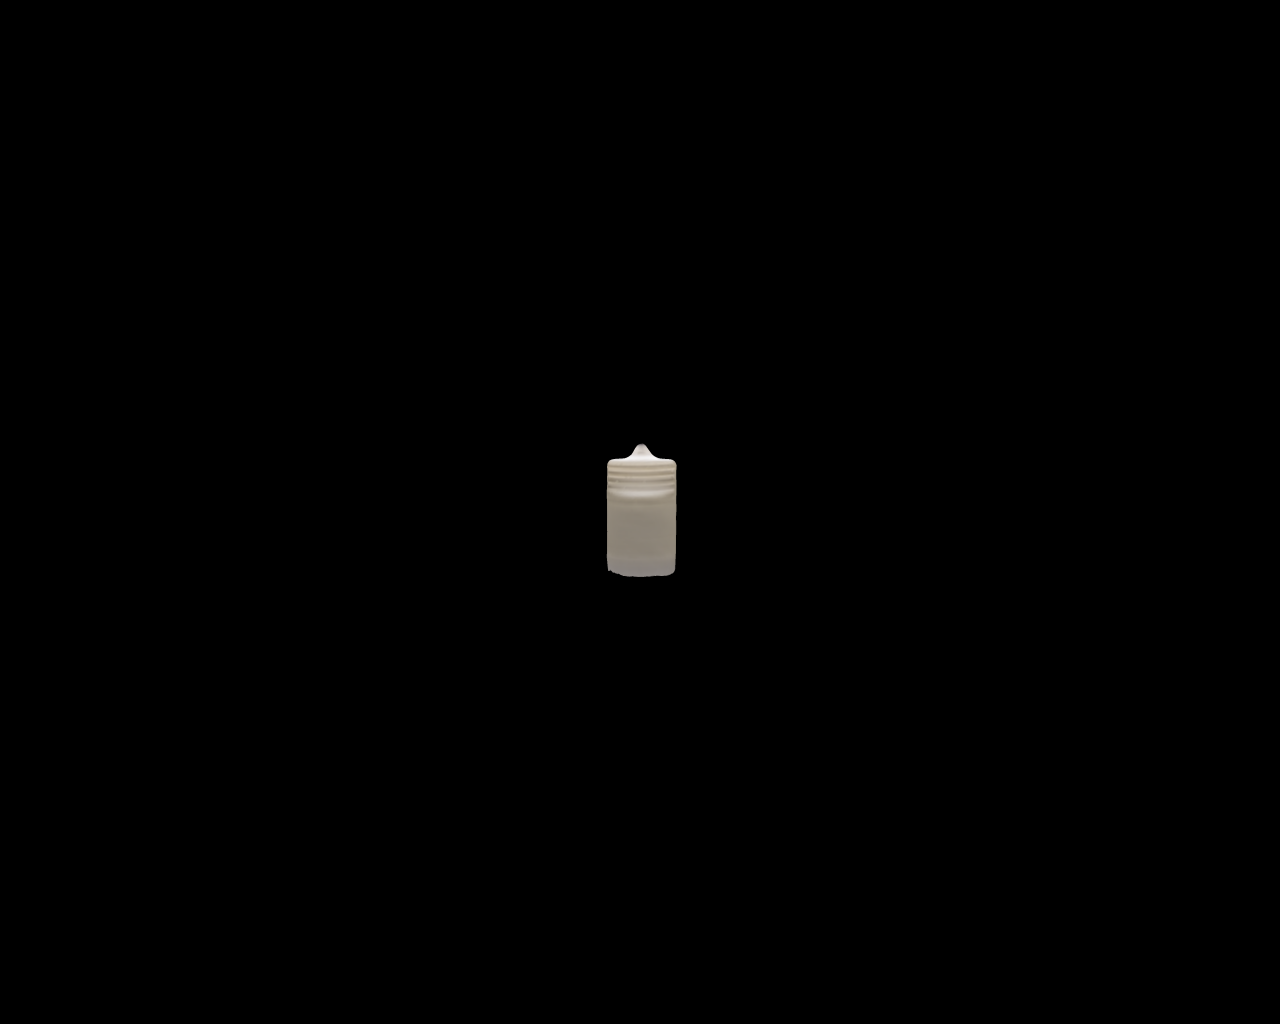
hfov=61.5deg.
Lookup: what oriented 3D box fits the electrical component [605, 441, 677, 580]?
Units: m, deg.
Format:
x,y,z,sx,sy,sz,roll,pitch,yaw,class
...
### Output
x,y,z,sx,sy,sz,roll,pitch,yaw,class
0.001,-0.003,0.650,0.043,0.080,0.043,0,7,0,electrical component
